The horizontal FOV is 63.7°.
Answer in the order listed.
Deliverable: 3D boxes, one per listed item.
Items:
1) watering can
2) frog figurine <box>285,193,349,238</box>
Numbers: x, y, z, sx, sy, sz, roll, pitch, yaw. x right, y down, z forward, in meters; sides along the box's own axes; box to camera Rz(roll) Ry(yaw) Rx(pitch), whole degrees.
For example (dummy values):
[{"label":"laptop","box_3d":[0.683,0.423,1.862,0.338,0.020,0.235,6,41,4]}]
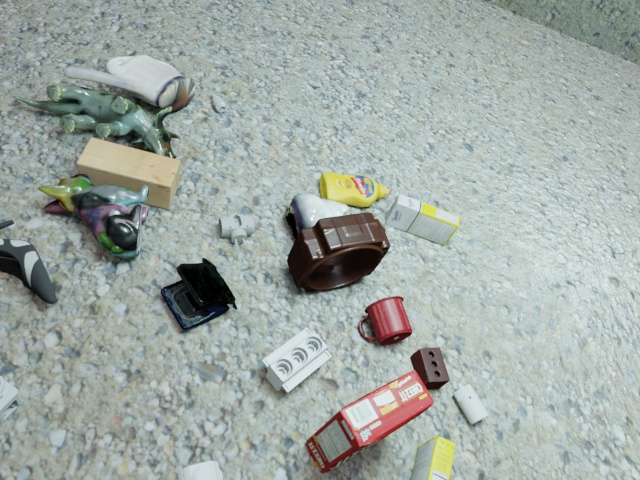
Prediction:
[{"label":"watering can","box_3d":[-0.475,-0.418,1.363,0.225,0.102,0.354,30,31,7]},{"label":"frog figurine","box_3d":[0.004,-0.064,1.268,0.160,0.120,0.140,-18,42,-17]}]
